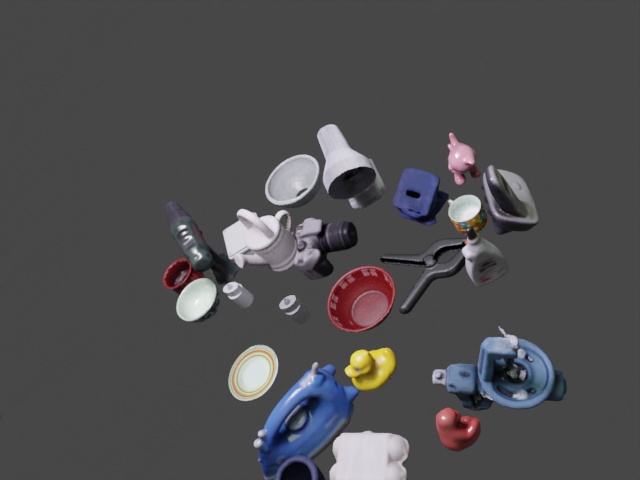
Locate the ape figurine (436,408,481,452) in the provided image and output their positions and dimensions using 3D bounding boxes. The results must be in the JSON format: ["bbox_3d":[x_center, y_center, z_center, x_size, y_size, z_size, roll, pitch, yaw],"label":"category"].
[{"bbox_3d":[0.231,0.321,0.992,0.077,0.092,0.076,29,76,43],"label":"ape figurine"}]

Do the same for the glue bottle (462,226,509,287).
[{"bbox_3d":[0.310,0.026,1.108,0.078,0.174,0.037,-32,46,8],"label":"glue bottle"}]

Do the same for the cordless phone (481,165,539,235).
[{"bbox_3d":[0.371,-0.110,1.163,0.094,0.186,0.147,-21,48,18],"label":"cordless phone"}]

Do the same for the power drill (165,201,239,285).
[{"bbox_3d":[-0.308,0.019,1.490,0.075,0.209,0.229,-39,45,1],"label":"power drill"}]

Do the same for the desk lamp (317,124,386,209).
[{"bbox_3d":[0.071,-0.167,1.381,0.118,0.214,0.203,-29,46,11],"label":"desk lamp"}]

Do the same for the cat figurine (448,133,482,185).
[{"bbox_3d":[0.320,-0.192,1.306,0.067,0.118,0.127,-22,48,17],"label":"cat figurine"}]

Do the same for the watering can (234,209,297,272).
[{"bbox_3d":[-0.138,-0.004,1.406,0.100,0.195,0.173,1,58,33],"label":"watering can"}]

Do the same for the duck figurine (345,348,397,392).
[{"bbox_3d":[0.097,0.247,1.140,0.104,0.086,0.077,-36,45,4],"label":"duck figurine"}]

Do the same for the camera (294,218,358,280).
[{"bbox_3d":[0.013,0.005,1.368,0.136,0.101,0.143,-11,52,27],"label":"camera"}]

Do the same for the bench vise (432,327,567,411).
[{"bbox_3d":[0.283,0.224,0.941,0.207,0.220,0.121,-24,47,16],"label":"bench vise"}]

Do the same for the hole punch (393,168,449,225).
[{"bbox_3d":[0.226,-0.100,1.316,0.108,0.091,0.101,22,71,42],"label":"hole punch"}]

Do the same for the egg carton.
[{"bbox_3d":[0.090,0.404,1.037,0.150,0.070,0.107,-10,52,27],"label":"egg carton"}]

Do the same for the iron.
[{"bbox_3d":[-0.051,0.353,1.116,0.258,0.142,0.118,-48,45,-8],"label":"iron"}]

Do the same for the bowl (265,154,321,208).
[{"bbox_3d":[-0.060,-0.145,1.548,0.167,0.075,0.167,-17,50,22],"label":"bowl"}]

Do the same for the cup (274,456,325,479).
[{"bbox_3d":[-0.036,0.461,1.057,0.117,0.095,0.091,-26,47,14],"label":"cup"}]
